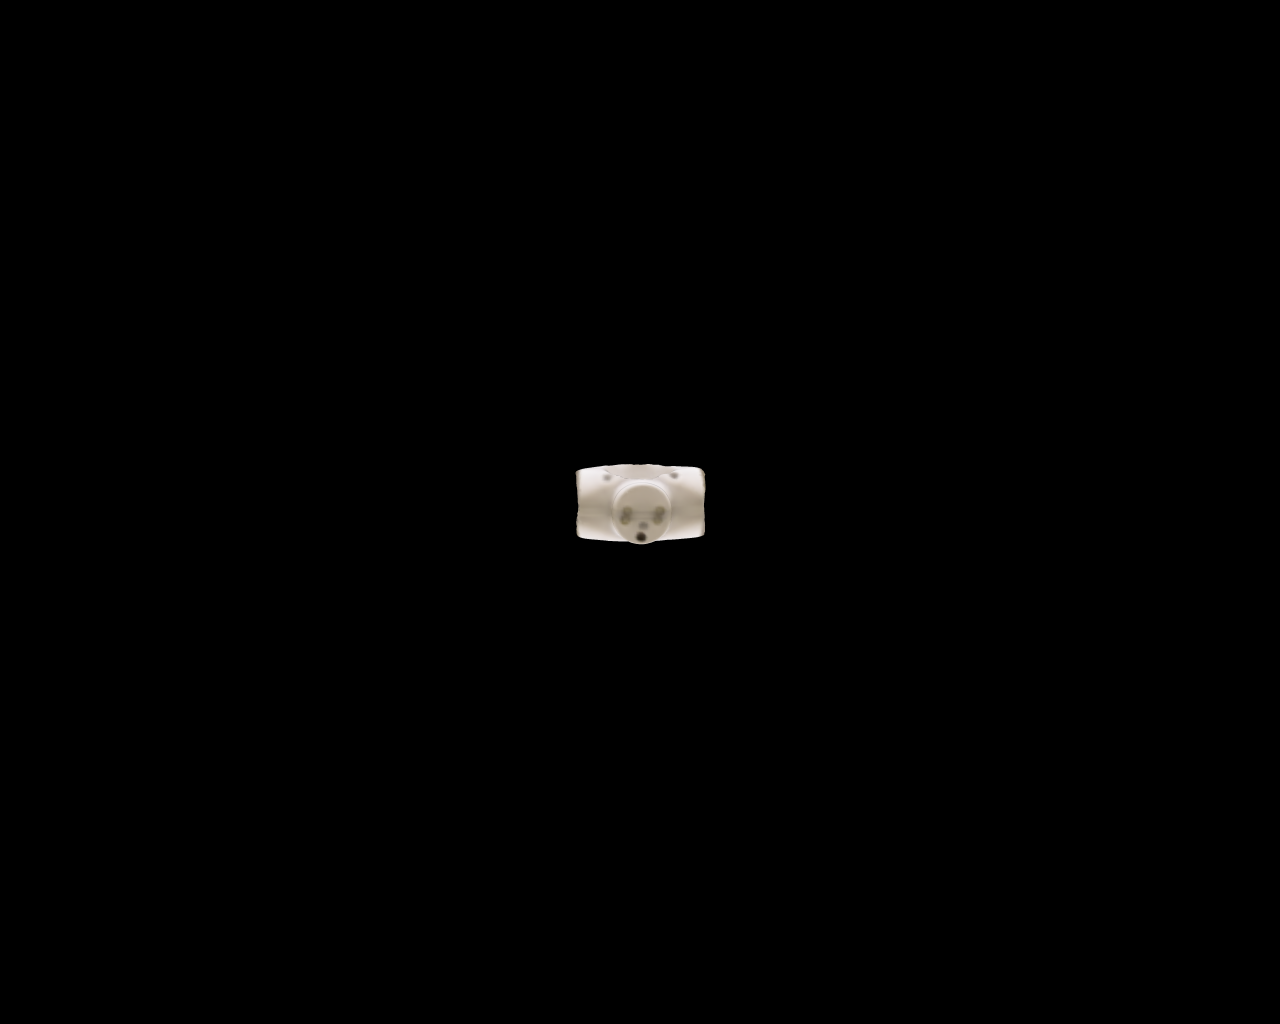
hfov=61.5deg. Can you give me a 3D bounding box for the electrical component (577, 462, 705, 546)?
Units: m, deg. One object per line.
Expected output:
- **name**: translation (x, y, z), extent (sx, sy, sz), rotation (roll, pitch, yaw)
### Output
- **electrical component**: translation (0.001, -0.003, 0.650), extent (0.077, 0.044, 0.079), rotation (0, 12, -2)
